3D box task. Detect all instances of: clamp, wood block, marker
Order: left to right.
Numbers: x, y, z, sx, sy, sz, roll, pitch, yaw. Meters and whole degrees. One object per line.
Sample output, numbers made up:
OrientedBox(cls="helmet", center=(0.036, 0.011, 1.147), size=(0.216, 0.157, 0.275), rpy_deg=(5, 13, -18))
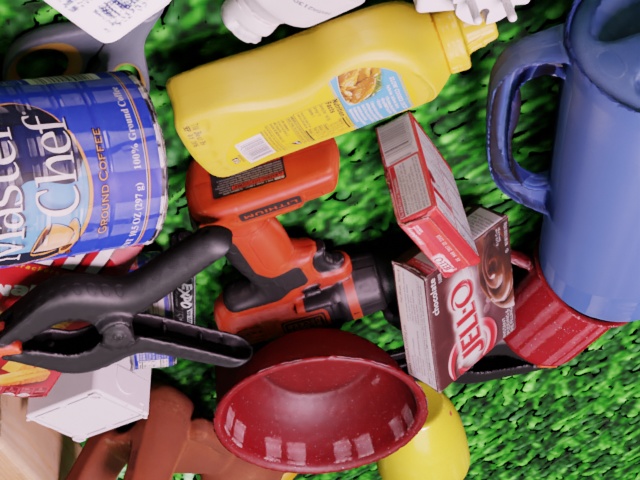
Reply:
OrientedBox(cls="wood block", center=(-0.273, 0.189, 0.914), size=(0.091, 0.090, 0.206), rpy_deg=(-13, 142, 2))
OrientedBox(cls="clamp", center=(-0.125, 0.057, 0.704), size=(0.171, 0.039, 0.120), rpy_deg=(-15, 126, 3))
OrientedBox(cls="marker", center=(-0.104, 0.035, 0.812), size=(0.020, 0.020, 0.121), rpy_deg=(-3, 142, -10))
OrientedBox(cls="clamp", center=(0.113, 0.092, 0.914), size=(0.209, 0.036, 0.165), rpy_deg=(0, 150, -15))

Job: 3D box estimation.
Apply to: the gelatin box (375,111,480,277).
OrientedBox(cls="gelatin box", center=(0.071, -0.030, 0.712), size=(0.030, 0.089, 0.073), rpy_deg=(-25, 140, 18))

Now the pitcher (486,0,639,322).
OrientedBox(cls="pitcher", center=(0.199, -0.050, 0.694), size=(0.144, 0.149, 0.243), rpy_deg=(-39, 152, -22))

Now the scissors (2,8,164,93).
OrientedBox(cls="scissors", center=(-0.118, -0.132, 0.599), size=(0.096, 0.016, 0.202), rpy_deg=(9, 138, -23))

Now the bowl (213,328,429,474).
OrientedBox(cls="bowl", center=(-0.001, 0.115, 0.814), size=(0.162, 0.055, 0.162), rpy_deg=(-3, 138, -3))

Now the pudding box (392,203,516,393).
OrientedBox(cls="pudding box", center=(0.100, 0.042, 0.780), size=(0.089, 0.039, 0.113), rpy_deg=(-36, 130, -29))

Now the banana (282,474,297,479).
OrientedBox(cls="banana", center=(-0.113, 0.258, 1.080), size=(0.198, 0.037, 0.069), rpy_deg=(-10, 143, -1))

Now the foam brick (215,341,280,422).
OrientedBox(cls="foam brick", center=(-0.052, 0.131, 0.899), size=(0.052, 0.078, 0.051), rpy_deg=(22, 134, -34))

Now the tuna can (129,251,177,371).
OrientedBox(cls="tuna can", center=(-0.124, 0.051, 0.774), size=(0.033, 0.086, 0.086), rpy_deg=(-5, 142, -10))

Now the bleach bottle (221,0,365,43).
OrientedBox(cls="bleach bottle", center=(0.027, -0.189, 0.523), size=(0.102, 0.068, 0.251), rpy_deg=(22, 134, -33))

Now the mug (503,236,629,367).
OrientedBox(cls="mug", center=(0.178, 0.043, 0.837), size=(0.117, 0.093, 0.082), rpy_deg=(21, 140, -11))

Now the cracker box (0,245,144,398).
OrientedBox(cls="cracker box", center=(-0.228, 0.020, 0.722), size=(0.164, 0.072, 0.214), rpy_deg=(13, 136, -28))

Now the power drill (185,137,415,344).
OrientedBox(cls="power drill", center=(-0.005, 0.001, 0.760), size=(0.184, 0.057, 0.187), rpy_deg=(-17, 141, 3))

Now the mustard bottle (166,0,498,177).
OrientedBox(cls="mustard bottle", center=(0.012, -0.096, 0.635), size=(0.192, 0.058, 0.096), rpy_deg=(-18, 161, 9))

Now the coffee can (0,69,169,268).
OrientedBox(cls="coffee can", center=(-0.167, -0.036, 0.581), size=(0.140, 0.103, 0.103), rpy_deg=(-11, 146, -30))
